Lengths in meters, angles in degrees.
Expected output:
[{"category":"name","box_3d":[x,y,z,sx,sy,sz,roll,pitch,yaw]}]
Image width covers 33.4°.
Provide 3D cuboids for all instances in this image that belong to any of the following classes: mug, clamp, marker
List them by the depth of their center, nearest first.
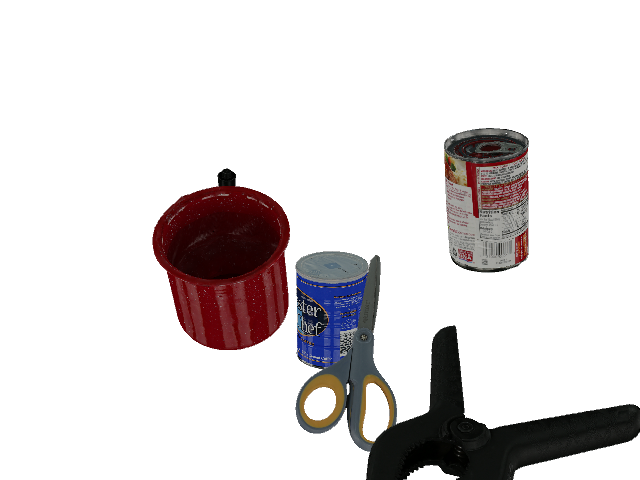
[{"category":"clamp","box_3d":[0.091,0.131,0.716,0.209,0.036,0.165,-27,39,-35]},{"category":"mug","box_3d":[-0.071,0.015,0.752,0.093,0.081,0.117,-27,51,-20]},{"category":"marker","box_3d":[-0.098,-0.025,1.125,0.020,0.121,0.020,2,42,-2]}]

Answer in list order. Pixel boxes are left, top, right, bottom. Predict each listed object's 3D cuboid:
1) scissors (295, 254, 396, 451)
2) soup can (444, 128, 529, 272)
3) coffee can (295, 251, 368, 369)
[{"category":"scissors","box_3d":[0.020,0.097,0.957,0.096,0.202,0.016,-3,-37,-6]},{"category":"soup can","box_3d":[0.138,-0.033,0.878,0.068,0.102,0.068,-5,26,2]},{"category":"coffee can","box_3d":[0.016,0.099,1.522,0.103,0.140,0.103,0,21,0]}]
